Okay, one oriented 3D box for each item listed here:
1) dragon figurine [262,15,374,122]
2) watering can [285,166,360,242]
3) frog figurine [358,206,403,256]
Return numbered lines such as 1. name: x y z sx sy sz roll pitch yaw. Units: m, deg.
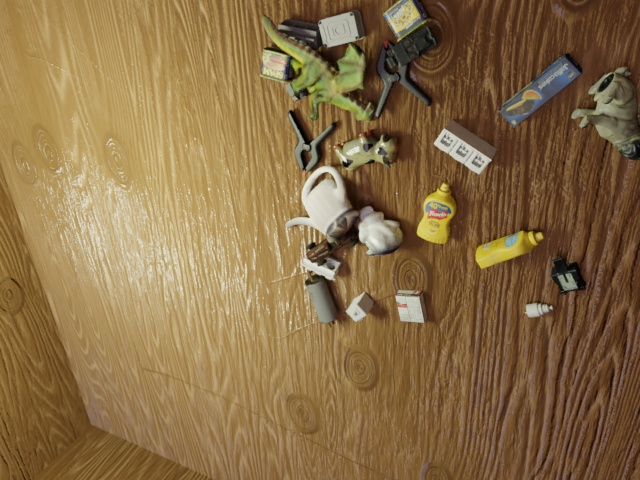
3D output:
1. dragon figurine: 0.025 -0.486 1.453 0.241 0.125 0.403 -14 126 34
2. watering can: 0.005 -0.086 1.705 0.227 0.105 0.340 55 136 21
3. frog figurine: 0.188 -0.034 1.640 0.137 0.124 0.158 -17 101 0
